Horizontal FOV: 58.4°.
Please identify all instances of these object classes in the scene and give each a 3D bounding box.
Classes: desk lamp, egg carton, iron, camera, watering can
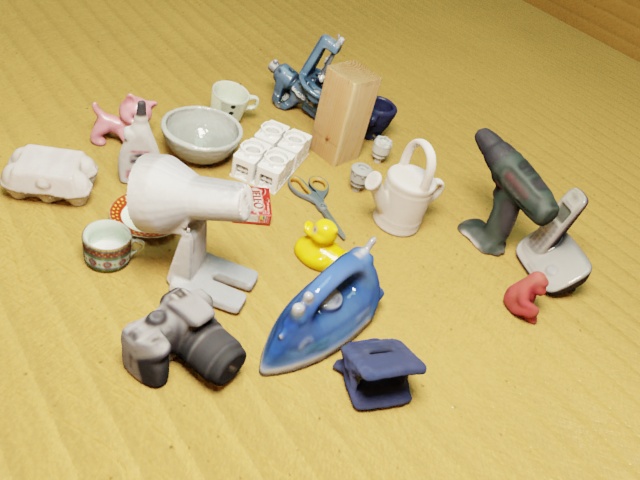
[{"bbox_3d":[-0.189,-0.018,0.889,0.203,0.213,0.118,19,40,3],"label":"desk lamp"},{"bbox_3d":[-0.476,-0.114,1.012,0.150,0.069,0.107,6,41,-12],"label":"egg carton"},{"bbox_3d":[0.006,0.094,0.883,0.118,0.141,0.259,34,43,20],"label":"iron"},{"bbox_3d":[-0.180,0.142,0.797,0.136,0.101,0.143,35,43,21],"label":"camera"},{"bbox_3d":[0.171,-0.107,1.127,0.173,0.194,0.100,-25,55,-38],"label":"watering can"}]

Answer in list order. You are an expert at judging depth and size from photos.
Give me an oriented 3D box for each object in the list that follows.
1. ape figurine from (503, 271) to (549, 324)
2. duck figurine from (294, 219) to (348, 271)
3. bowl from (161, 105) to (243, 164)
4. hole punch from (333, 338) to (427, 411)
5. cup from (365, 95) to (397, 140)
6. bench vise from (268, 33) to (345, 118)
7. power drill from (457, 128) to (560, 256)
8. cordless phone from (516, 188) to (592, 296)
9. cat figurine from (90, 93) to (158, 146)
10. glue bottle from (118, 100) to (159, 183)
[{"bbox_3d":[0.385,0.096,1.047,0.076,0.092,0.078,34,43,20],"label":"ape figurine"},{"bbox_3d":[0.009,0.004,1.030,0.104,0.086,0.078,27,41,12],"label":"duck figurine"},{"bbox_3d":[-0.247,-0.207,1.193,0.167,0.075,0.167,10,41,-8],"label":"bowl"},{"bbox_3d":[0.087,0.185,0.846,0.109,0.091,0.101,-3,44,-21],"label":"hole punch"},{"bbox_3d":[0.131,-0.286,1.394,0.091,0.095,0.118,19,40,3],"label":"cup"},{"bbox_3d":[-0.028,-0.398,1.371,0.207,0.220,0.121,15,40,-2],"label":"bench vise"},{"bbox_3d":[0.361,-0.083,1.154,0.076,0.208,0.229,-16,50,-33],"label":"power drill"},{"bbox_3d":[0.476,0.003,1.112,0.094,0.185,0.147,-4,44,-22],"label":"cordless phone"},{"bbox_3d":[-0.396,-0.251,1.158,0.128,0.118,0.067,3,42,-15],"label":"cat figurine"},{"bbox_3d":[-0.332,-0.180,1.057,0.078,0.173,0.037,-4,44,-22],"label":"glue bottle"}]
